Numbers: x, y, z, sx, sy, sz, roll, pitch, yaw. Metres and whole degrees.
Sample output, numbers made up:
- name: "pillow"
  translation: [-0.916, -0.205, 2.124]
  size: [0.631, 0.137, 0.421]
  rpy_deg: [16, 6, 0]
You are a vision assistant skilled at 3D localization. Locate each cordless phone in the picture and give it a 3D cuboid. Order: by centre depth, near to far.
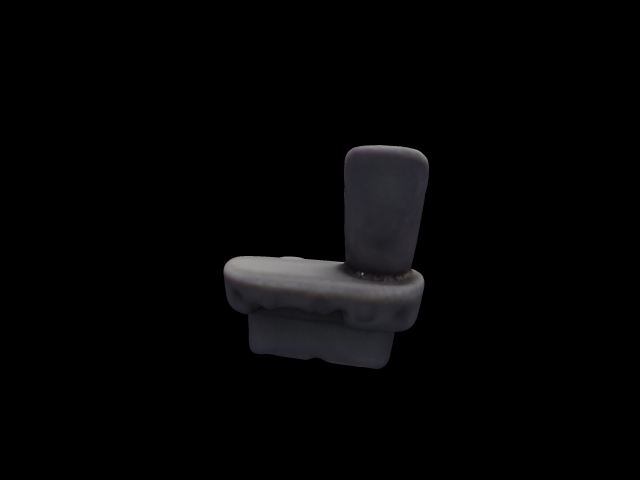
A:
- name: "cordless phone"
  translation: [0.004, 0.001, 0.400]
  size: [0.147, 0.185, 0.094]
  rpy_deg: [2, 47, 2]
